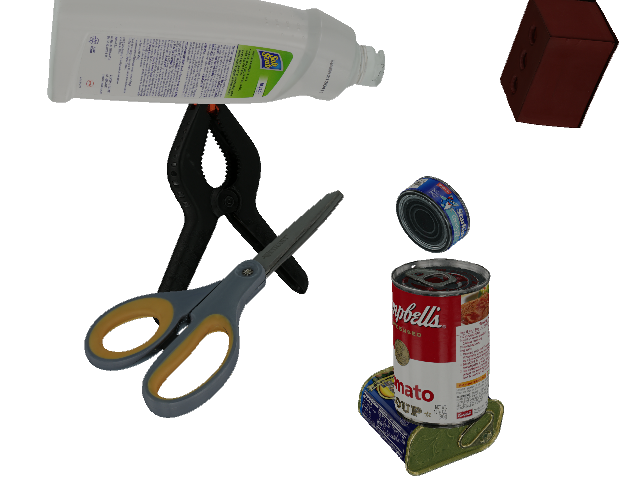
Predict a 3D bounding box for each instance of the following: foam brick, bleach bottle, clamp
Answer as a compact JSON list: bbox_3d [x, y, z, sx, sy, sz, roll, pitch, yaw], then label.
[{"bbox_3d":[0.167,-0.126,0.755,0.051,0.053,0.078,1,-45,-12],"label":"foam brick"},{"bbox_3d":[-0.077,-0.141,0.815,0.250,0.068,0.103,5,-33,-14],"label":"bleach bottle"},{"bbox_3d":[-0.084,-0.031,0.986,0.164,0.210,0.036,-3,2,-36],"label":"clamp"}]

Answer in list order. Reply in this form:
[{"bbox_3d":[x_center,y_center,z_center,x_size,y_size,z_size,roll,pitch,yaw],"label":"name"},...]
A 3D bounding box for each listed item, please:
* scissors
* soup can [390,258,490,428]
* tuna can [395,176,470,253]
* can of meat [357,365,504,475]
[{"bbox_3d":[-0.063,0.024,0.625,0.096,0.016,0.201,10,41,17],"label":"scissors"},{"bbox_3d":[0.084,0.071,0.747,0.068,0.102,0.068,-2,18,0],"label":"soup can"},{"bbox_3d":[0.128,-0.029,1.227,0.033,0.086,0.086,-36,20,-30],"label":"tuna can"},{"bbox_3d":[0.095,0.150,0.943,0.101,0.057,0.084,-14,35,-28],"label":"can of meat"}]
